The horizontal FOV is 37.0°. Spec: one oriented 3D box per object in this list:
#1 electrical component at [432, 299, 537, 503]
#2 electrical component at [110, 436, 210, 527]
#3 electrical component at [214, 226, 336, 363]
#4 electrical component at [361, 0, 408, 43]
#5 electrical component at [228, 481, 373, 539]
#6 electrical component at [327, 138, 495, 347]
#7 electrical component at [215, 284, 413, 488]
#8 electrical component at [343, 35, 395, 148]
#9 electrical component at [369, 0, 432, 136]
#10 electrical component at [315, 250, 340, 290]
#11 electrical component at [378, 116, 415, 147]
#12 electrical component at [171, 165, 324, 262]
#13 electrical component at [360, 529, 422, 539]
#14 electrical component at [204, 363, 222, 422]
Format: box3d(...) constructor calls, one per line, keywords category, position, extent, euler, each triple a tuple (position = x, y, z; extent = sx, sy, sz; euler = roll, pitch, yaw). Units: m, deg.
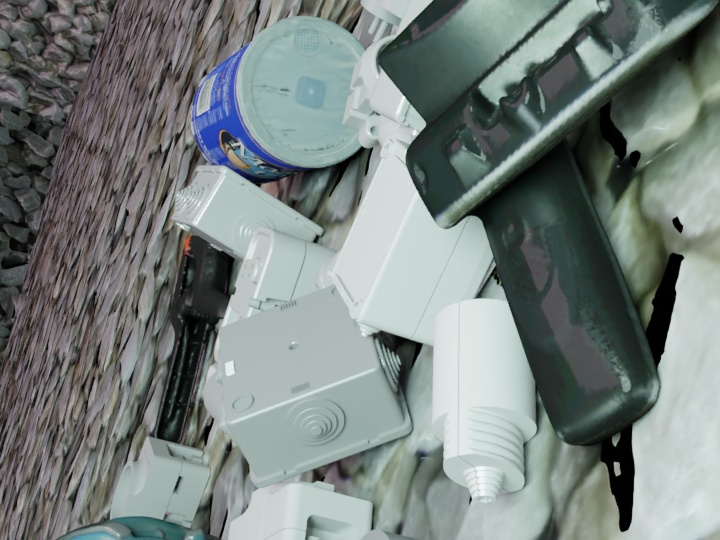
box3d(category="electrical component", position=(0.052, 0.058, 0.450), extent=(0.043, 0.043, 0.081), euler=(-45, 34, 50))
box3d(category="electrical component", position=(-0.165, 0.186, 0.863), extent=(0.089, 0.056, 0.050), euler=(-69, 21, 6))
box3d(category="electrical component", position=(-0.050, 0.026, 0.708), extent=(0.054, 0.059, 0.095), euler=(22, 93, 69))
box3d(category="electrical component", position=(0.024, -0.184, 0.705), extent=(0.073, 0.052, 0.138), euler=(-61, 23, 25))
box3d(category="electrical component", position=(-0.035, 0.150, 0.579), extent=(0.089, 0.050, 0.055), euler=(-42, 35, 51))
box3d(category="electrical component", position=(0.029, -0.007, 0.534), extent=(0.096, 0.061, 0.061), euler=(-66, 22, 15))
box3d(category="electrical component", position=(-0.027, 0.057, 0.575), extent=(0.100, 0.048, 0.099), euler=(-21, 34, 3))
box3d(category="electrical component", position=(0.018, -0.116, 0.676), extent=(0.055, 0.048, 0.066), euler=(139, 145, -65))
box3d(category="electrical component", position=(0.048, -0.103, 0.566), extent=(0.096, 0.062, 0.061), euler=(-68, 21, 10))
box3d(category="electrical component", position=(0.000, 0.000, 0.639), extent=(0.061, 0.035, 0.035), euler=(-40, 37, 50))
box3d(category="electrical component", position=(0.030, -0.066, 0.613), extent=(0.040, 0.040, 0.046), euler=(-42, 41, 52))
box3d(category="electrical component", position=(-0.086, -0.034, 0.793), extent=(0.048, 0.100, 0.100), euler=(-60, 20, -6))
box3d(category="electrical component", position=(-0.008, 0.179, 0.456), extent=(0.052, 0.074, 0.138), euler=(-3, 70, 68))
box3d(category="electrical component", position=(-0.089, 0.091, 0.772), extent=(0.081, 0.043, 0.043), euler=(16, 88, 69))
